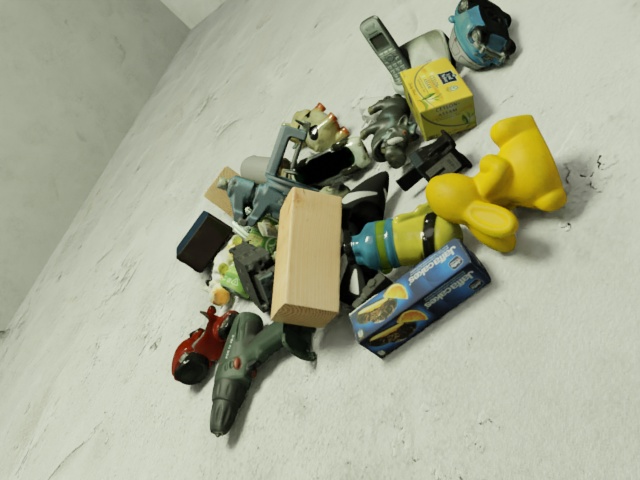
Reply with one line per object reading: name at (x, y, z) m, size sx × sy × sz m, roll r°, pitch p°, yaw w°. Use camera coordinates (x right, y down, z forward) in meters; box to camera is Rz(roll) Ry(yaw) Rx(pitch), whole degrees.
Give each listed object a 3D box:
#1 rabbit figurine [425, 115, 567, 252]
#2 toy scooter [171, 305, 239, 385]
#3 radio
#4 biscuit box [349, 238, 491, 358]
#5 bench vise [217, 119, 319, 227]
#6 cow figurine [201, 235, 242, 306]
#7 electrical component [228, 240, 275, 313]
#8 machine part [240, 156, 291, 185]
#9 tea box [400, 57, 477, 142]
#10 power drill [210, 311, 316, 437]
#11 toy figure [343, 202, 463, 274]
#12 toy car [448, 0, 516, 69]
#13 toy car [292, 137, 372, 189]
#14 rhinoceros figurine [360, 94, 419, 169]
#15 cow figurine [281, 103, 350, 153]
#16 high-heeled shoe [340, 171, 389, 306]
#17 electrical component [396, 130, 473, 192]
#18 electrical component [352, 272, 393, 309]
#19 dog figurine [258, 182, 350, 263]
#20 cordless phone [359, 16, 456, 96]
rabbit figurine at (0.237, -0.064, 0.747) m, size 0.173 × 0.121 × 0.162 m, roll -15°, pitch 68°, yaw 12°
toy scooter at (-0.239, 0.202, 1.106) m, size 0.184 × 0.075 × 0.135 m, roll -47°, pitch 32°, yaw 0°
radio at (-0.288, 0.000, 1.316) m, size 0.131 × 0.073 × 0.230 m, roll -56°, pitch 14°, yaw -5°
biscuit box at (0.140, 0.085, 0.769) m, size 0.202 × 0.062 × 0.059 m, roll -40°, pitch 35°, yaw 18°
bench vise at (-0.088, -0.136, 1.104) m, size 0.129 × 0.224 × 0.240 m, roll -44°, pitch -26°, yaw -81°
cow figurine at (-0.220, 0.076, 1.213) m, size 0.098 × 0.068 × 0.167 m, roll -21°, pitch 39°, yaw 47°
electrical component at (-0.117, 0.071, 1.041) m, size 0.058 × 0.114 × 0.134 m, roll -28°, pitch 25°, yaw -18°
machine part at (-0.133, -0.170, 1.346) m, size 0.079 × 0.079 × 0.243 m, roll -57°, pitch 32°, yaw -10°
tea box at (0.215, -0.262, 0.992) m, size 0.098 × 0.068 × 0.170 m, roll -18°, pitch 39°, yaw 7°
power drill at (-0.102, 0.210, 0.937) m, size 0.207 × 0.086 × 0.232 m, roll -38°, pitch 31°, yaw 33°
toy figure at (0.126, 0.006, 0.820) m, size 0.180 × 0.082 × 0.089 m, roll -12°, pitch 62°, yaw 12°
toy car at (0.299, -0.380, 1.019) m, size 0.103 × 0.109 × 0.162 m, roll 132°, pitch 144°, yaw -51°
toy car at (0.018, -0.158, 1.146) m, size 0.202 × 0.073 × 0.056 m, roll -19°, pitch 8°, yaw 40°
rhinoceros figurine at (0.144, -0.210, 1.058) m, size 0.112 × 0.073 × 0.190 m, roll -15°, pitch 42°, yaw 26°
cow figurine at (-0.021, -0.265, 1.303) m, size 0.127 × 0.085 × 0.195 m, roll -42°, pitch 34°, yaw 4°
high-heeled shoe at (0.086, -0.009, 0.914) m, size 0.145 × 0.086 × 0.248 m, roll 19°, pitch 79°, yaw 55°
electrical component at (0.186, -0.120, 0.907) m, size 0.119 × 0.074 × 0.048 m, roll -37°, pitch 34°, yaw 14°
electrical component at (0.097, 0.080, 0.824) m, size 0.094 × 0.063 × 0.021 m, roll -45°, pitch 33°, yaw 7°
dog figurine at (-0.002, -0.005, 1.024) m, size 0.191 × 0.172 × 0.121 m, roll -22°, pitch 14°, yaw -13°
cordless phone at (0.179, -0.395, 1.090) m, size 0.147 × 0.184 × 0.089 m, roll -13°, pitch 44°, yaw 44°
